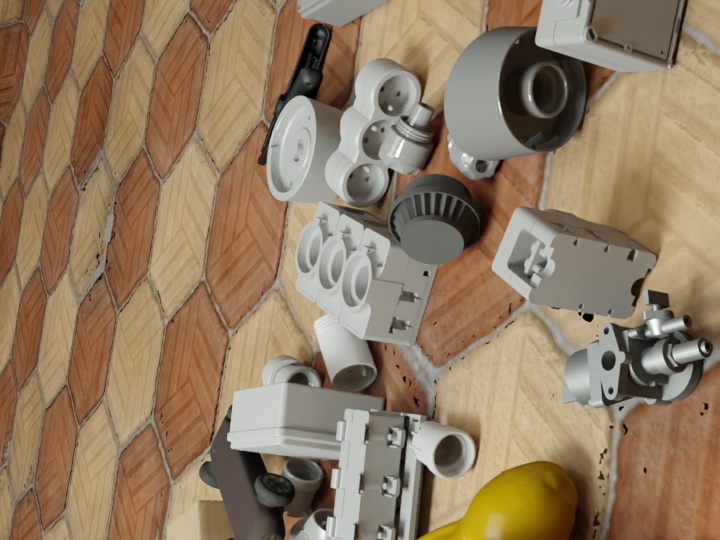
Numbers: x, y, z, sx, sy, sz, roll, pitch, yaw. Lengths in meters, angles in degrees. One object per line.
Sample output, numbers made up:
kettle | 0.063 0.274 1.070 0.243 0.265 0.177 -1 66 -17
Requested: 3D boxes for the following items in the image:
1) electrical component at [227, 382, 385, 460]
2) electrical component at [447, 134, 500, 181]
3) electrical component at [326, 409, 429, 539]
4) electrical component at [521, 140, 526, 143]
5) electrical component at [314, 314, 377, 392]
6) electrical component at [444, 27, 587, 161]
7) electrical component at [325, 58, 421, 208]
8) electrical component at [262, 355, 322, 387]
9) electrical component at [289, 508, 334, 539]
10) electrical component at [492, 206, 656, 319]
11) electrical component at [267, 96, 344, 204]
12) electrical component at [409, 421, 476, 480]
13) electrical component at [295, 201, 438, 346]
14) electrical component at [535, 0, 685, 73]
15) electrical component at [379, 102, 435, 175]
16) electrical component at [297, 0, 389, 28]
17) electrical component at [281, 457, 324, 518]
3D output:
electrical component | -0.050 0.139 0.984 0.109 0.109 0.056 -18 63 57
electrical component | 0.090 -0.099 0.890 0.035 0.035 0.061 -68 29 20
electrical component | 0.014 0.179 0.906 0.079 0.063 0.121 -5 77 59
electrical component | 0.111 -0.129 0.852 0.066 0.048 0.055 50 132 53
electrical component | -0.015 0.070 1.010 0.043 0.043 0.081 -57 37 34
electrical component | 0.116 -0.130 0.792 0.064 0.099 0.099 8 88 54
electrical component | 0.005 -0.136 1.028 0.073 0.052 0.138 46 121 55
electrical component | -0.070 0.113 1.090 0.055 0.045 0.045 21 100 60
electrical component | -0.042 0.255 0.999 0.079 0.044 0.077 45 120 55
electrical component | 0.140 -0.006 0.719 0.055 0.089 0.050 47 121 55
electrical component | -0.045 -0.119 1.100 0.108 0.060 0.108 -26 59 55
electrical component | 0.064 0.142 0.857 0.046 0.040 0.040 -167 87 -67
electrical component | 0.000 0.000 0.986 0.150 0.062 0.089 33 110 58
electrical component | 0.162 -0.174 0.725 0.061 0.096 0.061 15 94 61
electrical component | 0.046 -0.119 0.962 0.062 0.043 0.043 -64 33 24
electrical component | -0.013 -0.320 1.111 0.109 0.056 0.108 -9 74 59
electrical component | -0.060 0.213 1.050 0.040 0.040 0.046 52 131 52
